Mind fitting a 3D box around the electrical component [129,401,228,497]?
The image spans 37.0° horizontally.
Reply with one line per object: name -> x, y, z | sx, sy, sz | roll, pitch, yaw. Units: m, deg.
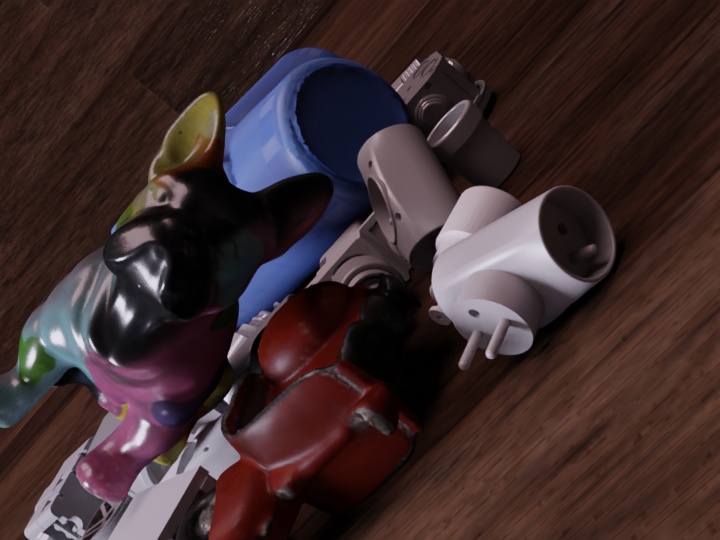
electrical component -> -0.120, 0.122, 0.742 | 0.089, 0.050, 0.055 | -48, 14, 15

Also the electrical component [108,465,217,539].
electrical component -> -0.109, 0.183, 0.534 | 0.089, 0.062, 0.150 | -32, 24, 52

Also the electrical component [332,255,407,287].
electrical component -> 0.008, 0.016, 0.627 | 0.043, 0.043, 0.062 | -51, 16, 0

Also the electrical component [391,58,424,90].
electrical component -> 0.043, -0.141, 0.902 | 0.081, 0.043, 0.043 | -45, 16, 24

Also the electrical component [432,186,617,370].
electrical component -> 0.064, 0.010, 0.467 | 0.077, 0.044, 0.079 | -31, 24, 53

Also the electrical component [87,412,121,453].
electrical component -> -0.182, 0.135, 0.899 | 0.099, 0.048, 0.099 | -45, 16, 21

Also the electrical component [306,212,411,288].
electrical component -> 0.000, 0.000, 0.694 | 0.081, 0.042, 0.063 | -47, 11, 11

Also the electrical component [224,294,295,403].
electrical component -> -0.056, 0.065, 0.698 | 0.077, 0.044, 0.079 | -47, 15, 17

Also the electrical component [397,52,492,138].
electrical component -> 0.055, -0.118, 0.795 | 0.080, 0.051, 0.080 | -47, 15, 17

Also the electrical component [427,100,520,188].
electrical component -> 0.069, -0.074, 0.654 | 0.040, 0.046, 0.040 | -47, 15, 16

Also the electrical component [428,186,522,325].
electrical component -> 0.056, -0.006, 0.541 | 0.040, 0.040, 0.078 | -27, 28, 58

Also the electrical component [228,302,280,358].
electrical component -> -0.079, 0.058, 0.792 | 0.078, 0.040, 0.040 | -57, 15, -20

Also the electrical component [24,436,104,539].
electrical component -> -0.241, 0.198, 0.922 | 0.056, 0.050, 0.089 | -41, 18, 34

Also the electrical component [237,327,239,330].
electrical component -> -0.120, 0.062, 0.904 | 0.063, 0.042, 0.081 | -54, 15, -19

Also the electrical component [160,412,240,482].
electrical component -> -0.088, 0.118, 0.667 | 0.077, 0.043, 0.079 | -48, 14, 14

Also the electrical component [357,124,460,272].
electrical component -> 0.033, -0.032, 0.631 | 0.044, 0.077, 0.079 | -20, -32, -10

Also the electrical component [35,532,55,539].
electrical component -> -0.209, 0.217, 0.754 | 0.042, 0.064, 0.081 | -58, 16, -21
